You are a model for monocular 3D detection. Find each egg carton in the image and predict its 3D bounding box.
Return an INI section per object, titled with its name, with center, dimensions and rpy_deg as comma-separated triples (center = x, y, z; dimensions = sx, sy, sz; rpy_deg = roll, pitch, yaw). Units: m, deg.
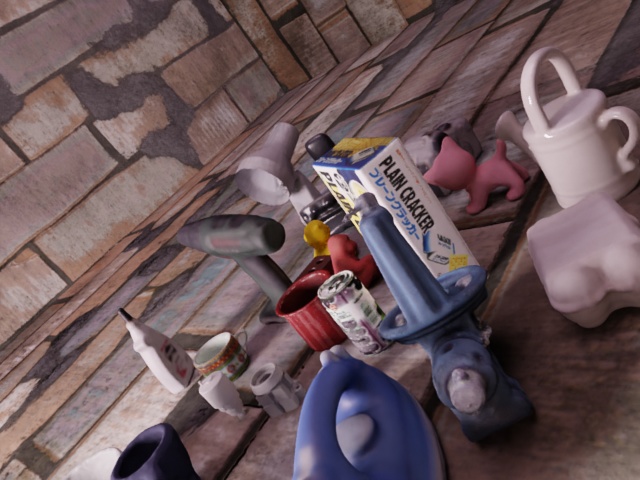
[egg carton]
center = 0.270, 0.016, 0.570
dimensions = 0.107, 0.069, 0.150
rpy_deg = -30, 21, 19

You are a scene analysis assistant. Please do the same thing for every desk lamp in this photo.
[desk lamp]
center = -0.059, -0.133, 1.232
dimensions = 0.117, 0.214, 0.203
rpy_deg = -15, 29, 45

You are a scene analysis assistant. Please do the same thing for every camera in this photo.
[camera]
center = 0.190, -0.149, 1.020
dimensions = 0.136, 0.101, 0.143
rpy_deg = -8, 35, 53

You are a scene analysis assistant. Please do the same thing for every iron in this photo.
[iron]
center = 0.029, 0.174, 0.516
dimensions = 0.118, 0.142, 0.258
rpy_deg = -29, 21, 20

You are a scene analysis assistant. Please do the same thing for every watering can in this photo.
[watering can]
center = 0.290, -0.136, 0.689
dimensions = 0.172, 0.194, 0.101
rpy_deg = -18, 28, 42

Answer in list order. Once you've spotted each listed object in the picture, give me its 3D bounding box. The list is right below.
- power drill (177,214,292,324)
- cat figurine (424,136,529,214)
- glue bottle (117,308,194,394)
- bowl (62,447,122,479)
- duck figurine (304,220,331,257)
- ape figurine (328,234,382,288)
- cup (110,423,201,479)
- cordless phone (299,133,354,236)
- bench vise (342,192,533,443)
[power drill]
center = -0.120, 0.042, 0.956
dimensions = 0.228, 0.209, 0.076
rpy_deg = -15, 30, 46
[cat figurine]
center = 0.223, -0.104, 0.842
dimensions = 0.127, 0.118, 0.067
rpy_deg = -23, 24, 33
[glue bottle]
center = -0.284, 0.180, 0.976
dimensions = 0.037, 0.173, 0.078
rpy_deg = -32, 21, 13
[bowl]
center = -0.300, 0.362, 0.746
dimensions = 0.167, 0.075, 0.167
rpy_deg = -32, 21, 14
[duck figurine]
center = 0.009, 0.004, 1.005
dimensions = 0.078, 0.086, 0.104
rpy_deg = -45, 22, -21
[ape figurine]
center = 0.047, 0.029, 0.878
dimensions = 0.076, 0.092, 0.077
rpy_deg = -38, 20, -3
[cup]
center = -0.183, 0.287, 0.686
dimensions = 0.092, 0.095, 0.117
rpy_deg = -45, 22, -21
[cordless phone]
center = 0.009, -0.107, 1.105
dimensions = 0.147, 0.185, 0.094
rpy_deg = -31, 21, 16
[bench vise]
center = 0.110, 0.056, 0.525
dimensions = 0.121, 0.220, 0.207
rpy_deg = -39, 20, -4
